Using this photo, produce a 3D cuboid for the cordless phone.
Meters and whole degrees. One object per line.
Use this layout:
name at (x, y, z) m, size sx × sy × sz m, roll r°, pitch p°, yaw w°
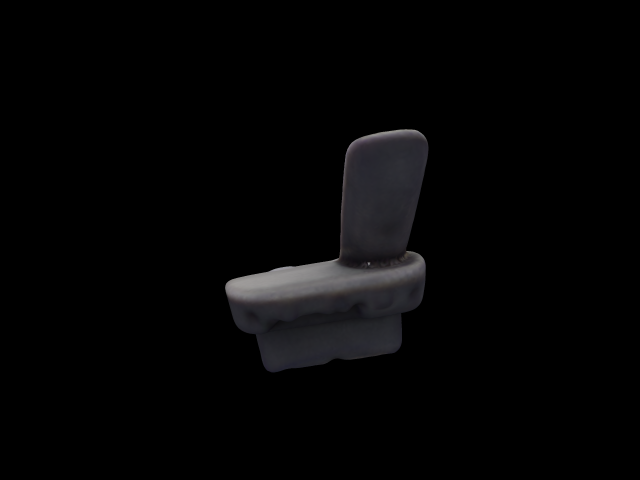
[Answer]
cordless phone at (0.004, 0.001, 0.400) m, size 0.148 × 0.185 × 0.094 m, roll -11°, pitch 47°, yaw -11°
